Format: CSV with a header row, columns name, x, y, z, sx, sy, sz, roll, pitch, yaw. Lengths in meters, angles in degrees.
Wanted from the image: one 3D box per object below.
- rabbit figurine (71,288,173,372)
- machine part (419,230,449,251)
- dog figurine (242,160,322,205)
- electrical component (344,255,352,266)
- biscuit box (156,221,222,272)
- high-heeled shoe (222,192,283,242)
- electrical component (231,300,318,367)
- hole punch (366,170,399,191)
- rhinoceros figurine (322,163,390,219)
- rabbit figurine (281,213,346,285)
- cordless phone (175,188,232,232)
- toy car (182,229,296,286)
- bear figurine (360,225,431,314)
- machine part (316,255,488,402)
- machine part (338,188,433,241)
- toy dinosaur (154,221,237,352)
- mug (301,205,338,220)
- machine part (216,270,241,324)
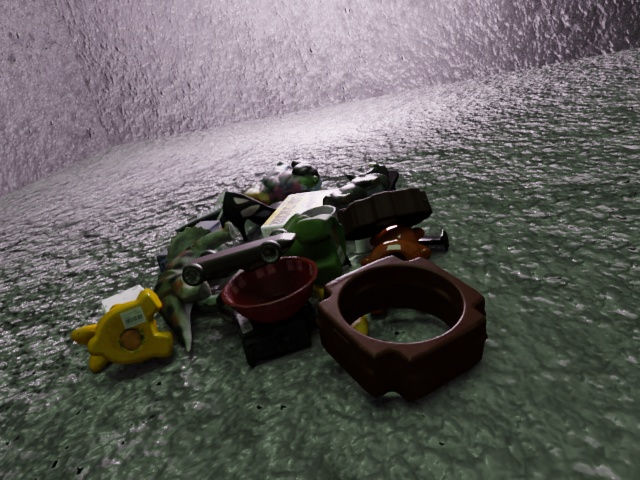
name,x,y,z,sx,sy,sz,roll,pitch,yaw
rabbit figurine,-0.345,0.168,0.957,0.162,0.121,0.173,-30,11,-13
machine part,0.191,0.002,1.083,0.139,0.039,0.084,-1,14,28
dog figurine,-0.120,-0.135,1.516,0.192,0.108,0.219,5,34,34
electrical component,-0.005,0.052,1.064,0.119,0.047,0.075,-36,24,-7
biscuit box,-0.314,0.019,1.319,0.063,0.059,0.203,-2,25,25
high-heeled shoe,-0.153,-0.099,1.391,0.086,0.145,0.249,4,30,36
electrical component,-0.071,0.141,0.890,0.134,0.058,0.115,-18,24,-10
hole punch,0.149,-0.101,1.318,0.142,0.092,0.116,11,64,41
rhinoceros figurine,0.091,-0.108,1.217,0.190,0.073,0.112,-35,29,-27
rabbit figurine,-0.046,0.007,0.992,0.170,0.121,0.159,-15,24,17
cordless phone,-0.316,-0.069,1.504,0.184,0.088,0.147,-22,23,-7
toy car,-0.134,0.032,0.895,0.202,0.053,0.089,-16,10,11
bear figurine,0.138,0.044,0.959,0.120,0.131,0.196,-9,5,9
machine part,0.113,0.117,0.754,0.201,0.087,0.201,-23,35,-25
machine part,0.124,-0.049,1.033,0.179,0.056,0.179,-12,-11,-2
toy dinosaur,-0.262,0.084,1.075,0.192,0.131,0.405,-18,24,23
mug,-0.002,-0.003,1.125,0.081,0.107,0.109,8,34,44
machine part,-0.129,0.086,1.030,0.079,0.079,0.243,-6,23,19
